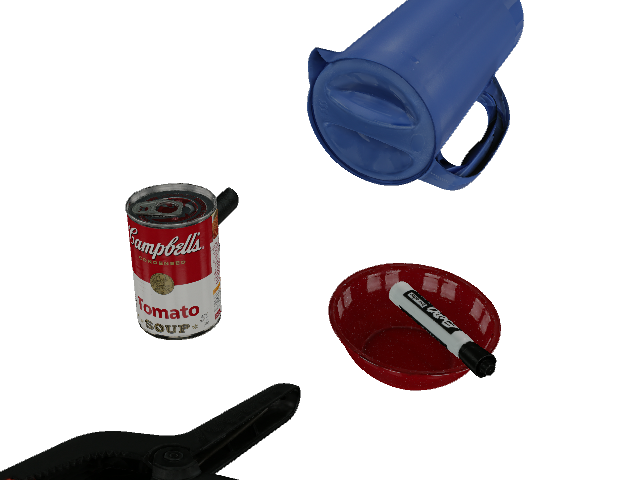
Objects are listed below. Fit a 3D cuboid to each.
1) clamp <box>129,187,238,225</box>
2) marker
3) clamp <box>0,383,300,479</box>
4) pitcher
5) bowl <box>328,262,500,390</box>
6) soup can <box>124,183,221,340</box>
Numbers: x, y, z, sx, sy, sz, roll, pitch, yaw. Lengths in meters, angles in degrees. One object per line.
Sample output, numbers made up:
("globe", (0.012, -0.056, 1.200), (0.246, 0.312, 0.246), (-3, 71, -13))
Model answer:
("clamp", (-0.137, -0.008, 1.132), (0.120, 0.039, 0.171), (-12, 38, -7))
("marker", (0.090, 0.065, 0.789), (0.020, 0.020, 0.121), (0, 25, -31))
("clamp", (-0.078, 0.127, 0.584), (0.209, 0.036, 0.165), (0, 20, -15))
("pitcher", (0.110, -0.162, 1.027), (0.145, 0.149, 0.242), (8, 40, 34))
("bowl", (0.086, 0.090, 1.009), (0.162, 0.055, 0.162), (3, 37, -3))
("soup can", (-0.111, 0.016, 0.815), (0.068, 0.102, 0.068), (0, 29, 0))
